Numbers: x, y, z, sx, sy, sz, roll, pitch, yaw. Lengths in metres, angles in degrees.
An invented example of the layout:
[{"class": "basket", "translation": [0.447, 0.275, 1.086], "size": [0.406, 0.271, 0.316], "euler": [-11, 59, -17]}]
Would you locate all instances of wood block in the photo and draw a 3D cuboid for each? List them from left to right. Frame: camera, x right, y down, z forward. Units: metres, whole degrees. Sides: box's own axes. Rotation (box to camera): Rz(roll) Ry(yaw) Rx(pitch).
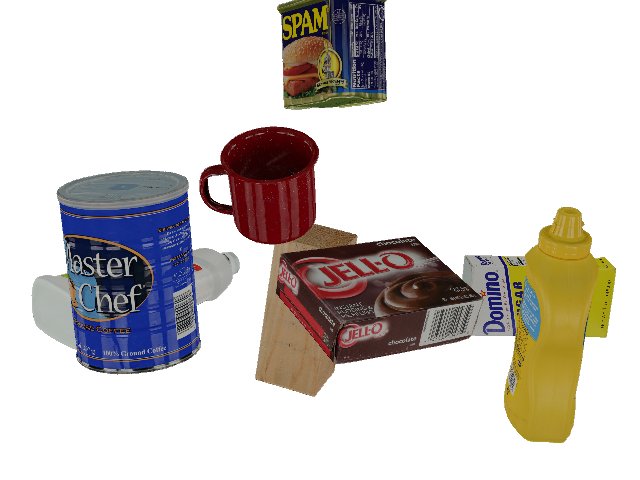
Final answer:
[{"class": "wood block", "translation": [-0.020, 0.089, 1.431], "size": [0.090, 0.206, 0.090], "euler": [14, 20, 14]}]

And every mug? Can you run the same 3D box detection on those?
[{"class": "mug", "translation": [-0.058, -0.050, 1.027], "size": [0.117, 0.081, 0.093], "euler": [-4, 40, -1]}]

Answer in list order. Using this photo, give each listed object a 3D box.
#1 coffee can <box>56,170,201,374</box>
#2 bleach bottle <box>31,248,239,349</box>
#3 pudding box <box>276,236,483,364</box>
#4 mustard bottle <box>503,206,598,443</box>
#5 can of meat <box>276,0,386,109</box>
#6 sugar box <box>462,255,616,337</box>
[{"class": "coffee can", "translation": [-0.152, 0.023, 0.858], "size": [0.103, 0.140, 0.103], "euler": [-3, 16, 1]}, {"class": "bleach bottle", "translation": [-0.196, 0.052, 1.220], "size": [0.103, 0.068, 0.250], "euler": [22, 27, 36]}, {"class": "pudding box", "translation": [0.038, 0.038, 0.725], "size": [0.113, 0.039, 0.090], "euler": [-5, 32, -29]}, {"class": "mustard bottle", "translation": [0.190, 0.063, 0.874], "size": [0.058, 0.192, 0.096], "euler": [4, 25, 3]}, {"class": "can of meat", "translation": [0.009, -0.150, 0.850], "size": [0.057, 0.084, 0.102], "euler": [-4, 4, -32]}, {"class": "sugar box", "translation": [0.259, 0.068, 1.282], "size": [0.176, 0.093, 0.048], "euler": [0, 19, -7]}]
